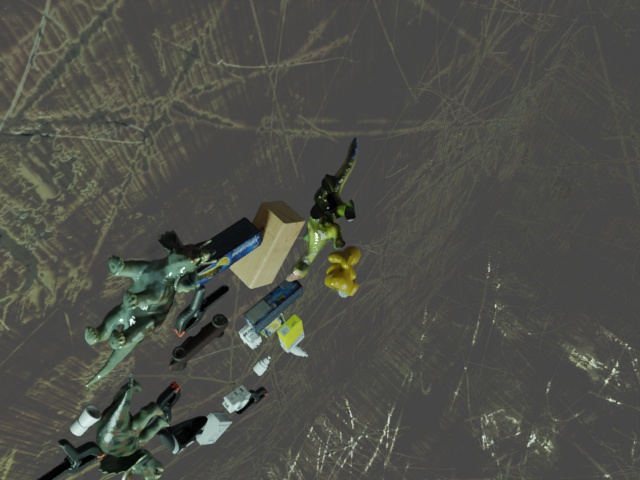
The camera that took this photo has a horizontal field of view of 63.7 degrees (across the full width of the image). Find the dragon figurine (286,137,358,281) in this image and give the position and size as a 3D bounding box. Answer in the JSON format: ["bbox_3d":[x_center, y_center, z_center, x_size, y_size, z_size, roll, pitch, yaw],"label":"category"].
[{"bbox_3d":[0.004,-0.071,1.414,0.121,0.418,0.239,28,-25,-13],"label":"dragon figurine"}]
